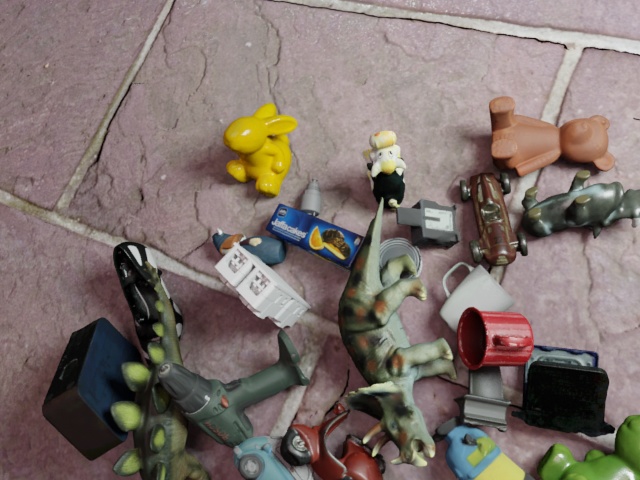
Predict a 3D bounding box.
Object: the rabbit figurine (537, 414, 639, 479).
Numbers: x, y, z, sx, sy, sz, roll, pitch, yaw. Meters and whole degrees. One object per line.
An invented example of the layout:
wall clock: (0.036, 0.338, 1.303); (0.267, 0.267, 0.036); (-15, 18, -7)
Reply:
rabbit figurine: (0.414, 0.323, 0.726); (0.159, 0.121, 0.170); (41, 100, 8)

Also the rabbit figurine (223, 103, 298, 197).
rabbit figurine: (-0.115, -0.181, 1.029); (0.122, 0.173, 0.162); (41, 91, 27)

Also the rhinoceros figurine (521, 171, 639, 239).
rhinoceros figurine: (0.423, -0.046, 0.866); (0.190, 0.112, 0.073); (-12, 40, 25)

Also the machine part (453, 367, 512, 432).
machine part: (0.253, 0.222, 0.838); (0.084, 0.039, 0.139); (9, 57, 5)

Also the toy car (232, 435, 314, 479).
toy car: (-0.064, 0.374, 0.869); (0.103, 0.109, 0.162); (-41, 74, -19)

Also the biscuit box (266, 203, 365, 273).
biscuit box: (-0.002, -0.003, 0.980); (0.203, 0.059, 0.063); (23, 81, 32)

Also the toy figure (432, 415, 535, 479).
toy figure: (0.251, 0.343, 0.799); (0.089, 0.082, 0.180); (-40, 64, 2)

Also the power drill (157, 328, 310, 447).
power drill: (-0.128, 0.235, 0.882); (0.207, 0.231, 0.086); (-33, 38, -17)

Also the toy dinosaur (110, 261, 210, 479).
toy dinosaur: (-0.260, 0.276, 0.905); (0.105, 0.198, 0.471); (-11, 71, 9)

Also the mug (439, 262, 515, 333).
mug: (0.243, 0.096, 0.884); (0.107, 0.080, 0.110); (-45, 71, 8)

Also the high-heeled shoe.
high-heeled shoe: (-0.330, 0.126, 1.003); (0.086, 0.145, 0.249); (-16, 67, 11)

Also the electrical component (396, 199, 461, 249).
electrical component: (0.181, -0.028, 0.931); (0.119, 0.047, 0.075); (2, 70, -16)

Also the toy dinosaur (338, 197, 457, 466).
toy dinosaur: (0.096, 0.148, 0.870); (0.192, 0.131, 0.405); (-22, 72, 4)

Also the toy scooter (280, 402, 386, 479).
toy scooter: (0.036, 0.336, 0.857); (0.184, 0.075, 0.135); (36, 40, 8)

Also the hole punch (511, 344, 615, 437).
hole punch: (0.365, 0.222, 0.812); (0.142, 0.092, 0.115); (4, 106, 14)

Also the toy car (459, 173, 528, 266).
toy car: (0.290, -0.044, 0.910); (0.089, 0.053, 0.202); (-10, 52, 16)

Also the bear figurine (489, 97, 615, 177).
bear figurine: (0.391, -0.172, 0.906); (0.196, 0.131, 0.120); (0, 74, 22)

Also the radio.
radio: (-0.386, 0.245, 0.931); (0.073, 0.131, 0.230); (-30, 28, 3)

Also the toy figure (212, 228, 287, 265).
toy figure: (-0.141, 0.014, 1.026); (0.155, 0.064, 0.058); (7, 32, 19)

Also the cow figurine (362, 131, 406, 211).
cow figurine: (0.116, -0.116, 0.943); (0.068, 0.167, 0.098); (-12, 68, 7)
